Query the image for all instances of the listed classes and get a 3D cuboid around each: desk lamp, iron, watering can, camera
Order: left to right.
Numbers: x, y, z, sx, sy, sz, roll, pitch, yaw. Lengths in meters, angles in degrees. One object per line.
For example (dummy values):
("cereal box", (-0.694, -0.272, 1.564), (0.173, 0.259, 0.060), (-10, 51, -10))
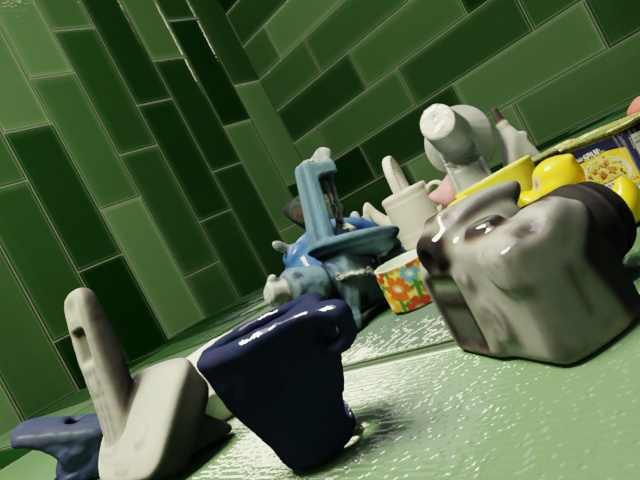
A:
("iron", (0.042, 0.025, 0.861), (0.259, 0.141, 0.118), (-29, 2, -43))
("watering can", (0.171, -0.079, 1.175), (0.173, 0.194, 0.101), (-28, 1, 2))
("desk lamp", (0.236, -0.119, 0.918), (0.117, 0.213, 0.204), (-27, 1, 23))
("camera", (0.146, 0.003, 0.380), (0.137, 0.101, 0.143), (-28, 1, -14))

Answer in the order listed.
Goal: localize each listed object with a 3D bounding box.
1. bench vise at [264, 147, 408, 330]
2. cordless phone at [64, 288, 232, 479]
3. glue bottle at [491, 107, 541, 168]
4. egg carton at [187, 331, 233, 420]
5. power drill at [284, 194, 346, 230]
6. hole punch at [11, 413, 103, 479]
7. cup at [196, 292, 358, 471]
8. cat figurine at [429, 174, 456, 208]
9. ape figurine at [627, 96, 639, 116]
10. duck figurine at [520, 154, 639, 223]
("bench vise", (0.015, -0.002, 0.700), (0.121, 0.220, 0.208), (-27, 2, 38))
("cordless phone", (-0.176, 0.122, 0.518), (0.147, 0.185, 0.094), (-27, 2, 43))
("glue bottle", (0.338, -0.152, 0.986), (0.078, 0.173, 0.037), (-28, 2, -19))
("egg carton", (-0.106, 0.148, 0.640), (0.107, 0.069, 0.151), (-27, 1, 30))
("power drill", (0.008, 0.000, 1.126), (0.076, 0.208, 0.229), (-28, 1, -20))
("hole punch", (-0.280, 0.228, 0.653), (0.101, 0.091, 0.108), (-28, 1, -16))
("cup", (-0.008, 0.088, 0.355), (0.117, 0.095, 0.092), (-27, 2, 40))
("cat figurine", (0.265, -0.083, 1.036), (0.067, 0.118, 0.127), (-29, 2, -37))
("ape figurine", (0.381, -0.122, 0.651), (0.076, 0.092, 0.078), (-28, 1, -1))
("duck figurine", (0.238, -0.040, 0.536), (0.104, 0.086, 0.078), (-27, 2, 44))
